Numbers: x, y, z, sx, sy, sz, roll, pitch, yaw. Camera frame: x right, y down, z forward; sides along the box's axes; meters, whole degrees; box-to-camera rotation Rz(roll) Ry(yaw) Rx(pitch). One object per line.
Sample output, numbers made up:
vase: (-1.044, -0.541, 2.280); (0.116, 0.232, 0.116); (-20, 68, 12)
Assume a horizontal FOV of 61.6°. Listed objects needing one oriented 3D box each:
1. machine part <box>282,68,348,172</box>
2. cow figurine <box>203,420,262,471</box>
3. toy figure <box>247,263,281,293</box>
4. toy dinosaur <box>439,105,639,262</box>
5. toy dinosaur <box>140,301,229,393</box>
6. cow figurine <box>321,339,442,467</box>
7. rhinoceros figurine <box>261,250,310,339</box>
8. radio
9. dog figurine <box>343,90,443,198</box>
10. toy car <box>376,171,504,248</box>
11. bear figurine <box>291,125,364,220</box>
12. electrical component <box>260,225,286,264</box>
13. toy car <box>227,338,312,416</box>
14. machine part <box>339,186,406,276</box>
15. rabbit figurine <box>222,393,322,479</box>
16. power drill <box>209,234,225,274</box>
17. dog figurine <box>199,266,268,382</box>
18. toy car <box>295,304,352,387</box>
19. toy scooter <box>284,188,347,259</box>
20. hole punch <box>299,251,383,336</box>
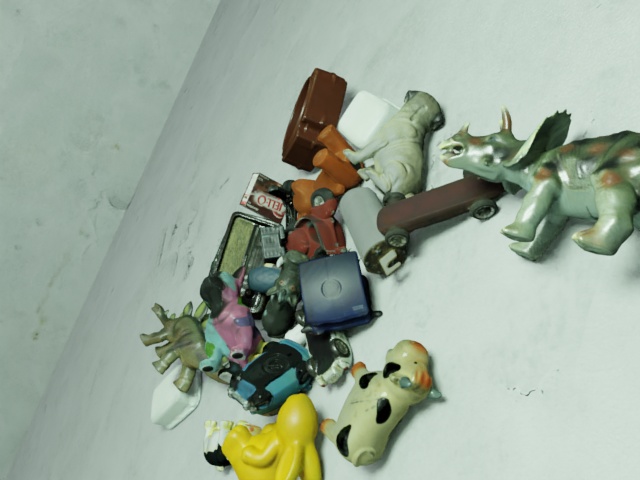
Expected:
machine part: (-0.019, -0.278, 1.249); (0.201, 0.087, 0.201); (137, 147, -64)
cow figurine: (-0.174, 0.399, 1.043); (0.167, 0.068, 0.098); (-25, 53, 52)
toy figure: (-0.076, 0.080, 1.118); (0.155, 0.064, 0.058); (-3, 31, 21)
toy dinosaur: (0.320, -0.062, 0.597); (0.405, 0.131, 0.192); (17, 82, 53)
toy dinosaur: (-0.294, 0.248, 1.269); (0.198, 0.105, 0.472); (-47, 42, -10)
cow figurine: (0.089, 0.227, 0.754); (0.195, 0.085, 0.127); (-60, 25, 3)
rhinoceros figurine: (-0.067, 0.100, 1.031); (0.112, 0.073, 0.190); (-44, -21, -61)
radio: (-0.164, 0.061, 1.213); (0.073, 0.131, 0.229); (97, -173, -69)
dog figurine: (0.163, -0.159, 0.939); (0.190, 0.121, 0.172); (-42, 67, 4)
toy car: (0.182, -0.051, 0.828); (0.202, 0.053, 0.089); (-19, 46, 23)
bear figurine: (-0.006, -0.127, 1.134); (0.196, 0.131, 0.120); (-29, 35, 37)
electrical component: (-0.099, 0.010, 1.136); (0.119, 0.048, 0.075); (104, 157, -71)
toy car: (-0.081, 0.261, 0.964); (0.109, 0.102, 0.162); (22, 43, 38)
machine part: (0.090, -0.020, 0.948); (0.079, 0.079, 0.243); (-50, 34, 23)
rabbit figurine: (-0.063, 0.333, 0.872); (0.173, 0.121, 0.163); (-55, 36, 14)
power drill: (-0.211, 0.051, 1.369); (0.207, 0.086, 0.232); (-25, 45, 58)
dog figurine: (-0.167, 0.164, 1.085); (0.108, 0.191, 0.219); (-27, 48, 22)
toy car: (0.007, 0.168, 0.956); (0.073, 0.056, 0.202); (-43, 37, 20)
toy scooter: (-0.002, -0.003, 1.079); (0.135, 0.075, 0.183); (61, 138, 23)
hole punch: (0.026, 0.088, 0.908); (0.142, 0.092, 0.116); (-12, 45, 7)
